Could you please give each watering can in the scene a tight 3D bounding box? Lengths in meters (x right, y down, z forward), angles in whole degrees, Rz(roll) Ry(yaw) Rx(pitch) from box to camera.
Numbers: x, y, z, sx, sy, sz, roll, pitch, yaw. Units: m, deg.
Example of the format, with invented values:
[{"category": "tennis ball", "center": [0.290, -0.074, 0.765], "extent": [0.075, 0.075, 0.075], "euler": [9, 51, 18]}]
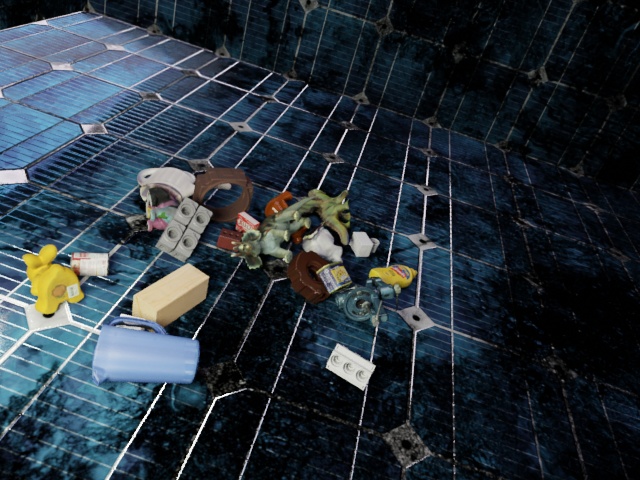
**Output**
[{"category": "watering can", "center": [-0.524, -0.198, 1.936], "extent": [0.347, 0.101, 0.229], "euler": [11, 34, -1]}]

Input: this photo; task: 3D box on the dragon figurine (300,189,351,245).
[{"category": "dragon figurine", "center": [0.006, -0.105, 2.086], "extent": [0.243, 0.119, 0.419], "euler": [0, 31, 5]}]

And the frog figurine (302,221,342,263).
[{"category": "frog figurine", "center": [0.016, 0.031, 1.888], "extent": [0.158, 0.121, 0.140], "euler": [54, 23, -10]}]
